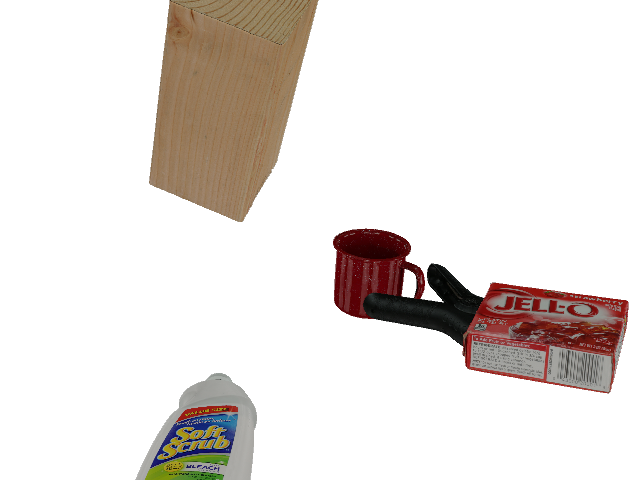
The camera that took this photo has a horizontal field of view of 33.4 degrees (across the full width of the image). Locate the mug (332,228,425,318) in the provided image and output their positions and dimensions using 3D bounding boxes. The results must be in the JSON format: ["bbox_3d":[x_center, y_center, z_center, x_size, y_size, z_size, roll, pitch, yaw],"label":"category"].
[{"bbox_3d":[0.069,0.044,1.269,0.117,0.081,0.093,14,25,22],"label":"mug"}]

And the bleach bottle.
[{"bbox_3d":[-0.111,0.192,0.945,0.102,0.068,0.251,-1,23,1],"label":"bleach bottle"}]

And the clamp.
[{"bbox_3d":[0.139,0.067,1.009,0.172,0.039,0.120,21,34,25],"label":"clamp"}]

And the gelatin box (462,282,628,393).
[{"bbox_3d":[0.139,0.057,0.656,0.089,0.030,0.073,8,25,20],"label":"gelatin box"}]

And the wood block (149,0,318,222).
[{"bbox_3d":[-0.073,-0.123,0.858,0.091,0.090,0.206,23,-39,4],"label":"wood block"}]
